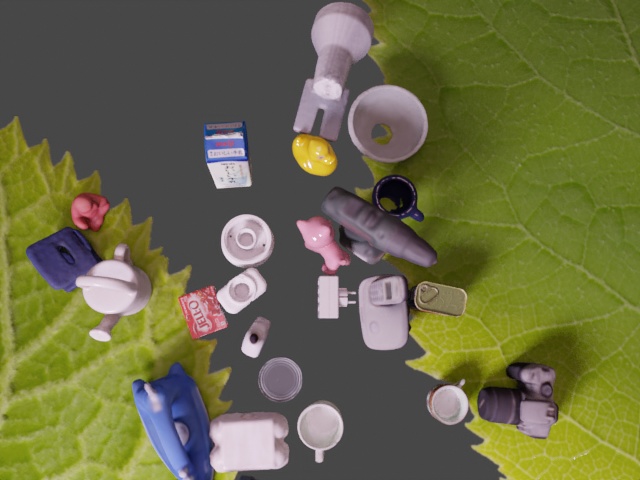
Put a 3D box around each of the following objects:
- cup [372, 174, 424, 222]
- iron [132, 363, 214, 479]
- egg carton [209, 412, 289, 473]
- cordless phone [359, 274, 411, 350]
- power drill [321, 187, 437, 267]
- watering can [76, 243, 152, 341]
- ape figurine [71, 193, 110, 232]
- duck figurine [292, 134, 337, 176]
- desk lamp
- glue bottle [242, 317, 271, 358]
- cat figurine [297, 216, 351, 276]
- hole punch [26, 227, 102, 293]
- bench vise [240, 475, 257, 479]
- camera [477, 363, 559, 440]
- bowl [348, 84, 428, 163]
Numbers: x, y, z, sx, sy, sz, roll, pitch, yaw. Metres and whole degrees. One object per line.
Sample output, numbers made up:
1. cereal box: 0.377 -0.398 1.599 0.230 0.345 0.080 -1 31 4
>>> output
1. cup: 0.156 -0.071 1.168 0.118 0.095 0.092 36 81 1
2. iron: -0.260 0.363 1.046 0.119 0.141 0.258 -23 84 -7
3. egg carton: -0.134 0.383 1.090 0.150 0.069 0.107 -3 82 -5
4. cordless phone: 0.133 0.136 1.090 0.094 0.185 0.147 -7 82 -5
5. power drill: 0.105 -0.012 1.097 0.229 0.208 0.076 33 81 1
6. watering can: -0.378 0.094 1.050 0.101 0.194 0.173 -13 83 -6
7. ape figurine: -0.454 -0.063 1.118 0.078 0.092 0.076 -30 85 -8
8. duck figurine: -0.009 -0.183 1.175 0.104 0.086 0.077 38 81 2
9. desk lamp: 0.025 -0.328 1.135 0.118 0.213 0.203 14 81 -2
10. glue bottle: -0.120 0.182 1.068 0.037 0.173 0.078 23 81 0
11. cat figurine: 0.010 0.004 1.133 0.067 0.117 0.128 -38 86 -9
12. hole punch: -0.489 0.033 1.102 0.101 0.091 0.108 -39 86 -9
13. bench vise: -0.092 0.502 1.000 0.207 0.219 0.121 7 81 -3
14. camera: 0.388 0.313 1.127 0.137 0.100 0.143 6 81 -3
15. bowl: 0.137 -0.234 1.200 0.167 0.074 0.167 1 82 -4
